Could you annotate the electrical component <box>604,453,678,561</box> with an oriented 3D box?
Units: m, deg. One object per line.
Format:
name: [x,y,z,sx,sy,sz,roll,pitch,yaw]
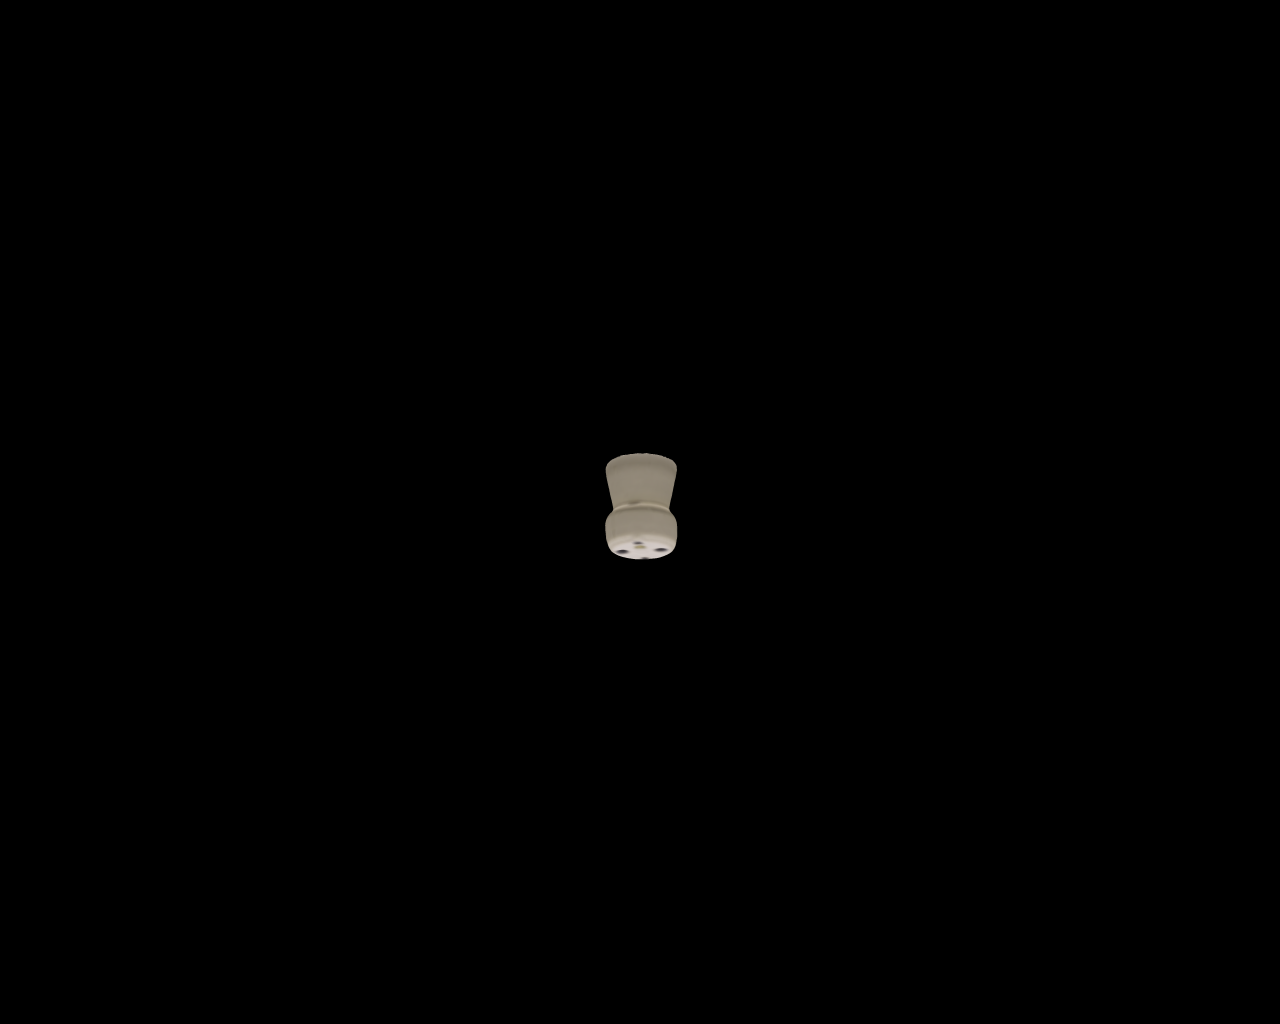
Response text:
electrical component: [0.001,-0.003,0.650,0.045,0.055,0.044,0,-19,0]
